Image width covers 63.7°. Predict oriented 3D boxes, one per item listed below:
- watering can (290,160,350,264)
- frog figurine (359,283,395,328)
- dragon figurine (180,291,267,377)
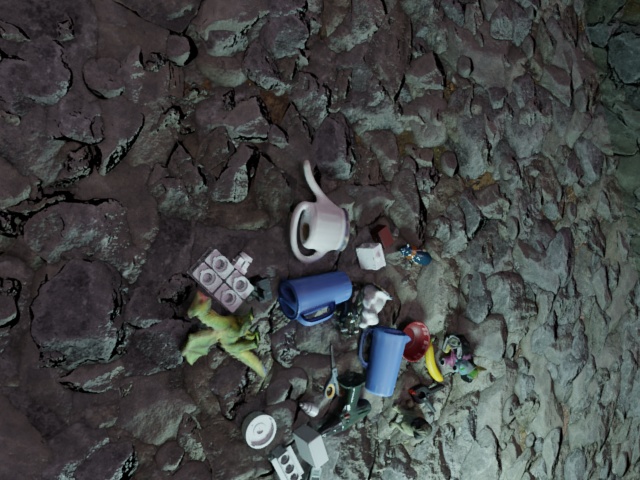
[{"bbox_3d":[0.005,-0.089,1.767,0.224,0.348,0.104,8,0,-33],"label":"watering can"},{"bbox_3d":[0.183,0.244,1.894,0.124,0.160,0.136,37,-4,18],"label":"frog figurine"},{"bbox_3d":[-0.307,0.320,1.600,0.243,0.401,0.125,-12,32,-8],"label":"dragon figurine"}]
